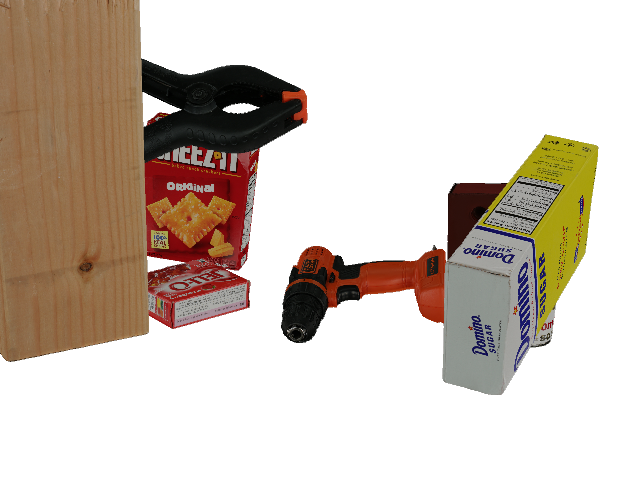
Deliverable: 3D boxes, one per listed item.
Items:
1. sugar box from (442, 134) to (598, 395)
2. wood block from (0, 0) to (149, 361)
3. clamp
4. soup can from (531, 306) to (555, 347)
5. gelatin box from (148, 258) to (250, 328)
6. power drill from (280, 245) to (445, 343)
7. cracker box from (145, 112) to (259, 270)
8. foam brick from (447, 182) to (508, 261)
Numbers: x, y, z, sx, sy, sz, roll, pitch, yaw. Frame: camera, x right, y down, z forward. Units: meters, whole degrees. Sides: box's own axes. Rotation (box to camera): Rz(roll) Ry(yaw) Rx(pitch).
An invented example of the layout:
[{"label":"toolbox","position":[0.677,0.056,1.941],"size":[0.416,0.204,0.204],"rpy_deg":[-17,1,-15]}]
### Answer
[{"label":"sugar box","position":[0.132,0.011,0.688],"size":[0.048,0.093,0.176],"rpy_deg":[13,37,23]},{"label":"wood block","position":[-0.158,-0.047,0.620],"size":[0.090,0.206,0.090],"rpy_deg":[-10,25,-28]},{"label":"clamp","position":[-0.098,-0.108,0.822],"size":[0.171,0.120,0.039],"rpy_deg":[-8,-28,-8]},{"label":"soup can","position":[0.236,0.063,1.219],"size":[0.068,0.102,0.068],"rpy_deg":[3,18,-1]},{"label":"gelatin box","position":[-0.120,0.047,0.977],"size":[0.089,0.030,0.073],"rpy_deg":[-15,26,-39]},{"label":"power drill","position":[0.052,0.060,1.229],"size":[0.188,0.057,0.184],"rpy_deg":[0,28,8]},{"label":"cracker box","position":[-0.185,-0.072,1.613],"size":[0.164,0.214,0.072],"rpy_deg":[10,20,6]},{"label":"foam brick","position":[0.133,-0.006,0.880],"size":[0.053,0.078,0.051],"rpy_deg":[1,14,13]}]
